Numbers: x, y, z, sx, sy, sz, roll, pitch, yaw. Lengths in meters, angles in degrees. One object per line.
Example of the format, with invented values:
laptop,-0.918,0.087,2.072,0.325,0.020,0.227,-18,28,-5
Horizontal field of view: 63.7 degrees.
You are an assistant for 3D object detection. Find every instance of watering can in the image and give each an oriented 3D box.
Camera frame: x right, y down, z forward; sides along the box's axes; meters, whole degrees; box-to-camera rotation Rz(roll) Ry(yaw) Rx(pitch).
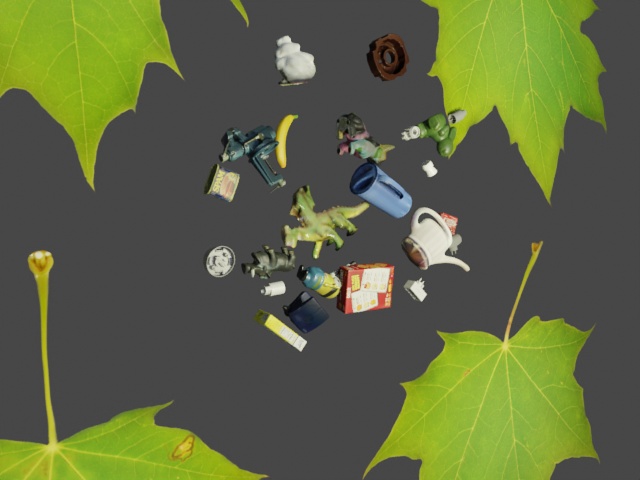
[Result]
watering can,0.462,0.037,2.076,0.227,0.103,0.345,-39,100,-24

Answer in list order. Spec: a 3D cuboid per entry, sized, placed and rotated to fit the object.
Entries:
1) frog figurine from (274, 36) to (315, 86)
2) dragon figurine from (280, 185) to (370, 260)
frog figurine,-0.087,-0.607,1.738,0.138,0.124,0.157,-11,110,-11
dragon figurine,0.006,-0.092,1.821,0.240,0.121,0.418,51,53,-15
